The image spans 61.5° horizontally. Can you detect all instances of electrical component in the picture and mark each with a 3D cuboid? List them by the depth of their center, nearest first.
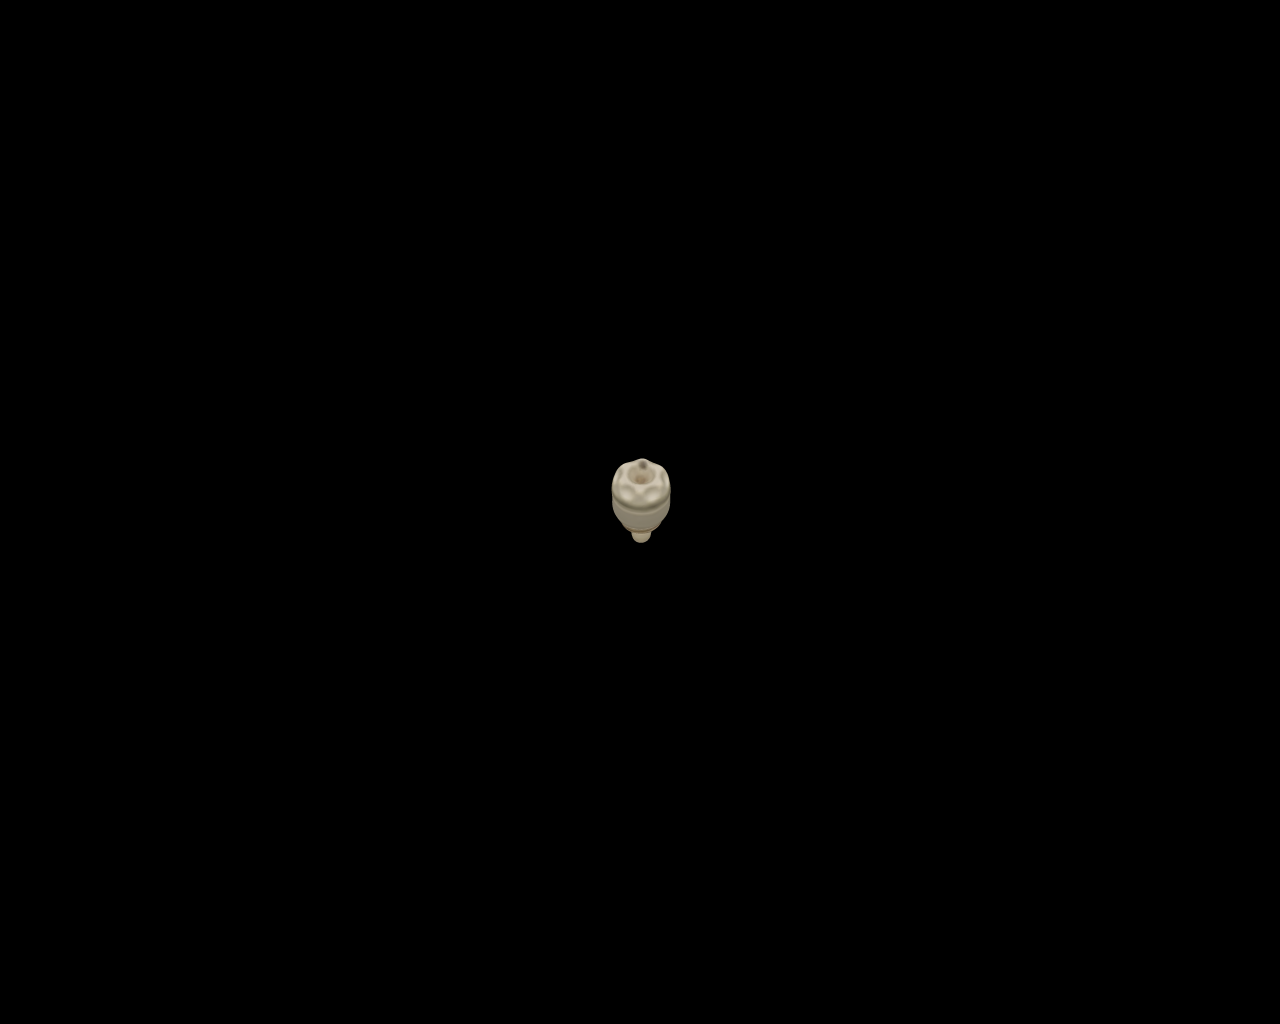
[{"bbox_3d":[0.001,-0.003,0.650,0.035,0.035,0.061,0,-41,0],"label":"electrical component"}]
